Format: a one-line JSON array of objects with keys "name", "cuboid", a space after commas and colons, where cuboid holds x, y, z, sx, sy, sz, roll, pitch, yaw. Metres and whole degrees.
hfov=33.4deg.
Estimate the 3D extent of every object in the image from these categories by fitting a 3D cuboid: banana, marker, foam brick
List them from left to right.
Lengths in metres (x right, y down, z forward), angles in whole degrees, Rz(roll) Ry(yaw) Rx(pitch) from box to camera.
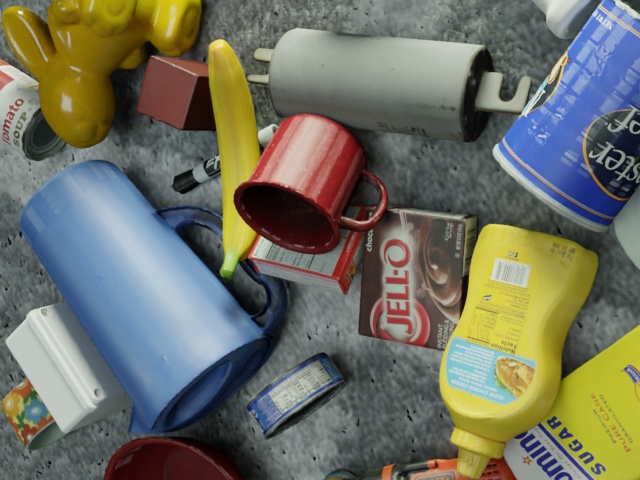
[{"name": "foam brick", "cuboid": [-0.115, -0.128, 0.940, 0.053, 0.078, 0.051, 25, 105, 22]}, {"name": "marker", "cuboid": [-0.086, -0.071, 0.965, 0.121, 0.020, 0.020, -25, 85, 27]}, {"name": "banana", "cuboid": [-0.070, -0.069, 0.909, 0.037, 0.069, 0.198, -4, 95, 3]}]

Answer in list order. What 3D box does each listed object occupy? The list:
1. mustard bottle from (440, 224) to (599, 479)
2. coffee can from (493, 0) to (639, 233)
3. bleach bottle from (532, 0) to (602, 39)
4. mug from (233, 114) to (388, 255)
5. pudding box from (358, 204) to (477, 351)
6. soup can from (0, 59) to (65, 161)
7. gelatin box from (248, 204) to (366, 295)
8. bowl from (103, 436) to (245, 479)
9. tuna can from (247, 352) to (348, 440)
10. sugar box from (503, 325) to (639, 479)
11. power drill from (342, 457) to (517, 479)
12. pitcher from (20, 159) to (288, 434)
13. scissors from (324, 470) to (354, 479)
[{"name": "mustard bottle", "cuboid": [0.141, 0.088, 0.814, 0.096, 0.058, 0.191, 15, 85, 44]}, {"name": "coffee can", "cuboid": [0.206, -0.091, 0.766, 0.103, 0.102, 0.140, 41, 112, 17]}, {"name": "bleach bottle", "cuboid": [0.136, -0.274, 0.804, 0.103, 0.068, 0.251, -47, 73, 24]}, {"name": "mug", "cuboid": [-0.001, -0.044, 0.863, 0.117, 0.093, 0.081, 19, 60, 13]}, {"name": "pudding box", "cuboid": [0.081, 0.030, 0.880, 0.090, 0.039, 0.113, 8, 99, 27]}, {"name": "soup can", "cuboid": [-0.299, -0.129, 1.040, 0.102, 0.068, 0.068, 32, 109, 19]}, {"name": "gelatin box", "cuboid": [-0.006, 0.001, 0.907, 0.089, 0.030, 0.073, 12, 63, 25]}, {"name": "bowl", "cuboid": [-0.119, 0.242, 0.988, 0.162, 0.055, 0.162, 9, 113, 22]}, {"name": "tuna can", "cuboid": [-0.020, 0.134, 0.918, 0.086, 0.086, 0.034, -42, 76, 25]}, {"name": "sugar box", "cuboid": [0.218, 0.137, 0.800, 0.176, 0.048, 0.093, -44, 67, 31]}, {"name": "power drill", "cuboid": [0.082, 0.271, 0.854, 0.185, 0.057, 0.187, -14, 65, 17]}, {"name": "pitcher", "cuboid": [-0.154, 0.039, 0.960, 0.243, 0.149, 0.145, 50, 139, 17]}, {"name": "scissors", "cuboid": [0.020, 0.293, 0.956, 0.096, 0.016, 0.202, 29, 108, 23]}]
